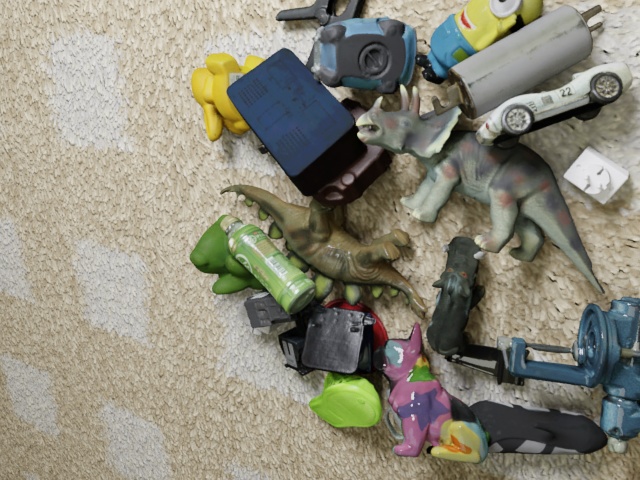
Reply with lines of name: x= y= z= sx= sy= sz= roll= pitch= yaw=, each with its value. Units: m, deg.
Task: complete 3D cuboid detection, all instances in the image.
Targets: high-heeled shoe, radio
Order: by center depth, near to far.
radio: x=-0.039 y=-0.191 z=0.849 sx=0.131 sy=0.073 sz=0.230 roll=-38 pitch=61 yaw=1
high-heeled shoe: x=0.345 y=0.323 z=0.906 sx=0.249 sy=0.145 sz=0.086 roll=-34 pitch=43 yaw=59

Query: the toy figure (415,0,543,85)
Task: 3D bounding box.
toy figure: x=0.220 y=-0.292 z=0.752 sx=0.180 sy=0.089 sz=0.082 roll=-38 pitch=80 yaw=42

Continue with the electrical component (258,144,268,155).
electrical component: x=-0.063 y=-0.181 z=0.986 sx=0.102 sy=0.045 sz=0.078 roll=-25 pitch=121 yaw=37

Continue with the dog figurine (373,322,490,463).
dog figurine: x=0.184 y=0.252 z=0.902 sx=0.192 sy=0.108 sz=0.219 roll=0 pitch=72 yaw=12

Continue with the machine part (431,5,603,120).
machine part: x=0.259 y=-0.230 z=0.705 sx=0.243 sy=0.079 sz=0.079 roll=-30 pitch=89 yaw=4

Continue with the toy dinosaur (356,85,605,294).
toy dinosaur: x=0.248 y=-0.089 z=0.783 sx=0.405 sy=0.131 sz=0.192 roll=25 pitch=106 yaw=12

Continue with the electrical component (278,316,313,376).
electrical component: x=-0.045 y=0.205 z=1.085 sx=0.075 sy=0.048 sz=0.119 roll=12 pitch=116 yaw=51

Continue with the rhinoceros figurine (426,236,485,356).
rhinoceros figurine: x=0.213 y=0.088 z=0.859 sx=0.073 sy=0.112 sz=0.190 roll=16 pitch=95 yaw=32

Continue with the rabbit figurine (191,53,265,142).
rabbit figurine: x=-0.174 y=-0.270 z=0.999 sx=0.173 sy=0.122 sz=0.162 roll=23 pitch=127 yaw=39

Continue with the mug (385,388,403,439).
mug: x=0.164 y=0.314 z=0.992 sx=0.109 sy=0.081 sz=0.107 roll=-40 pitch=73 yaw=37

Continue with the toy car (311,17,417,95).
toy car: x=0.062 y=-0.286 z=0.832 sx=0.162 sy=0.103 sz=0.109 roll=-4 pitch=116 yaw=-9

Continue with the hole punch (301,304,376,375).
hole punch: x=0.038 y=0.180 z=0.958 sx=0.142 sy=0.092 sz=0.115 roll=3 pitch=74 yaw=28

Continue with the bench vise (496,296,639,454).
bench vise: x=0.379 y=0.187 z=0.776 sx=0.241 sy=0.129 sz=0.223 roll=5 pitch=102 yaw=12

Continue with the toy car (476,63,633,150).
toy car: x=0.300 y=-0.172 z=0.698 sx=0.202 sy=0.073 sz=0.056 roll=-19 pitch=82 yaw=2

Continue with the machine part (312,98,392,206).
machine part: x=0.027 y=-0.147 z=0.877 sx=0.179 sy=0.056 sz=0.179 roll=-7 pitch=67 yaw=17

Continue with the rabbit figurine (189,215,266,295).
rabbit figurine: x=-0.159 y=0.041 z=1.067 sx=0.170 sy=0.159 sz=0.121 roll=26 pitch=109 yaw=5

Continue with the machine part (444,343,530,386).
machine part: x=0.276 y=0.199 z=0.905 sx=0.139 sy=0.039 sz=0.084 roll=12 pitch=117 yaw=26

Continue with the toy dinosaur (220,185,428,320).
toy dinosaur: x=-0.002 y=-0.003 z=0.971 sx=0.472 sy=0.105 sz=0.198 roll=40 pitch=126 yaw=20

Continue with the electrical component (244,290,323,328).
electrical component: x=-0.079 y=0.124 z=1.050 sx=0.134 sy=0.115 sz=0.058 roll=-13 pitch=95 yaw=37
